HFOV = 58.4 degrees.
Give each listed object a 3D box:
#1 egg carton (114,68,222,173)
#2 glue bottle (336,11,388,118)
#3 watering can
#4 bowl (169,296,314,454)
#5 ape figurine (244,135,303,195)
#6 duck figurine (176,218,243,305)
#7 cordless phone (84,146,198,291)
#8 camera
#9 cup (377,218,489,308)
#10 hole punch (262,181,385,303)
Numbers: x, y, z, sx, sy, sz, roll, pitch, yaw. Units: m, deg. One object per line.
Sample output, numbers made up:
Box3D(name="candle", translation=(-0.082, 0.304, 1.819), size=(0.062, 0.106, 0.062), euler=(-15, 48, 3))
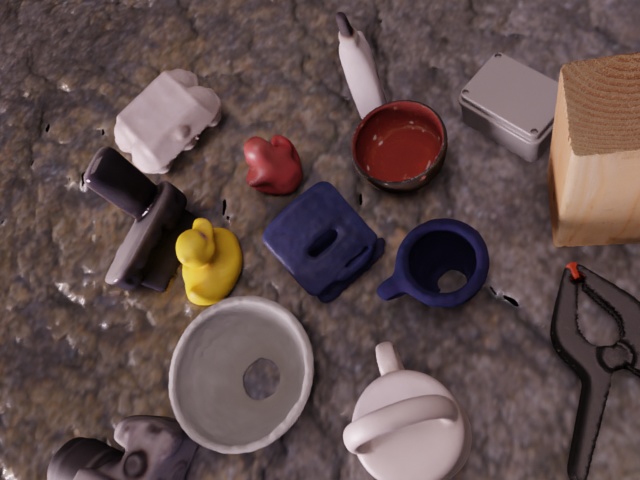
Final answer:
Box3D(name="egg carton", translation=(-0.213, -0.166, 0.804), size=(0.150, 0.069, 0.107), euler=(-46, 63, -3))
Box3D(name="glue bottle", translation=(0.046, -0.209, 0.679), size=(0.037, 0.173, 0.078), euler=(-15, 66, 12))
Box3D(name="watering can", translation=(0.083, 0.175, 0.508), size=(0.101, 0.194, 0.172), euler=(-40, 63, 0))
Box3D(name="bowl", translation=(-0.077, 0.150, 0.635), size=(0.167, 0.075, 0.167), euler=(-6, 68, 16))
Box3D(name="ape figurine", translation=(-0.065, -0.100, 0.718), size=(0.078, 0.092, 0.076), euler=(-40, 63, 0))
Box3D(name="duck figurine", translation=(-0.145, 0.023, 0.700), size=(0.077, 0.086, 0.104), euler=(3, 71, 19))
Box3D(name="cordless phone", translation=(-0.239, -0.023, 0.692), size=(0.094, 0.185, 0.148), euler=(17, 76, 23))
Box3D(name="camera", translation=(-0.228, 0.254, 0.629), size=(0.136, 0.101, 0.143), euler=(16, 75, 23))
Box3D(name="cup", translation=(0.120, 0.041, 0.603), size=(0.117, 0.095, 0.091), euler=(-28, 64, 6))
Box3D(name="hole punch", translation=(0.006, 0.002, 0.657), size=(0.108, 0.091, 0.101), euler=(-43, 63, -1))
